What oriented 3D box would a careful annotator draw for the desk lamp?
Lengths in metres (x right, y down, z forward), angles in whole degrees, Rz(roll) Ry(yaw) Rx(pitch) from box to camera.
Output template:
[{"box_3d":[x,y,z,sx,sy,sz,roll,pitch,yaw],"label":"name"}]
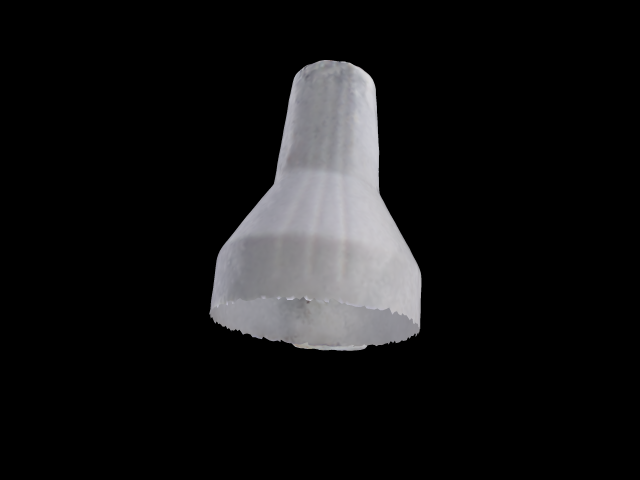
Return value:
[{"box_3d":[0.004,0.001,0.400,0.118,0.214,0.203,3,54,3],"label":"desk lamp"}]
